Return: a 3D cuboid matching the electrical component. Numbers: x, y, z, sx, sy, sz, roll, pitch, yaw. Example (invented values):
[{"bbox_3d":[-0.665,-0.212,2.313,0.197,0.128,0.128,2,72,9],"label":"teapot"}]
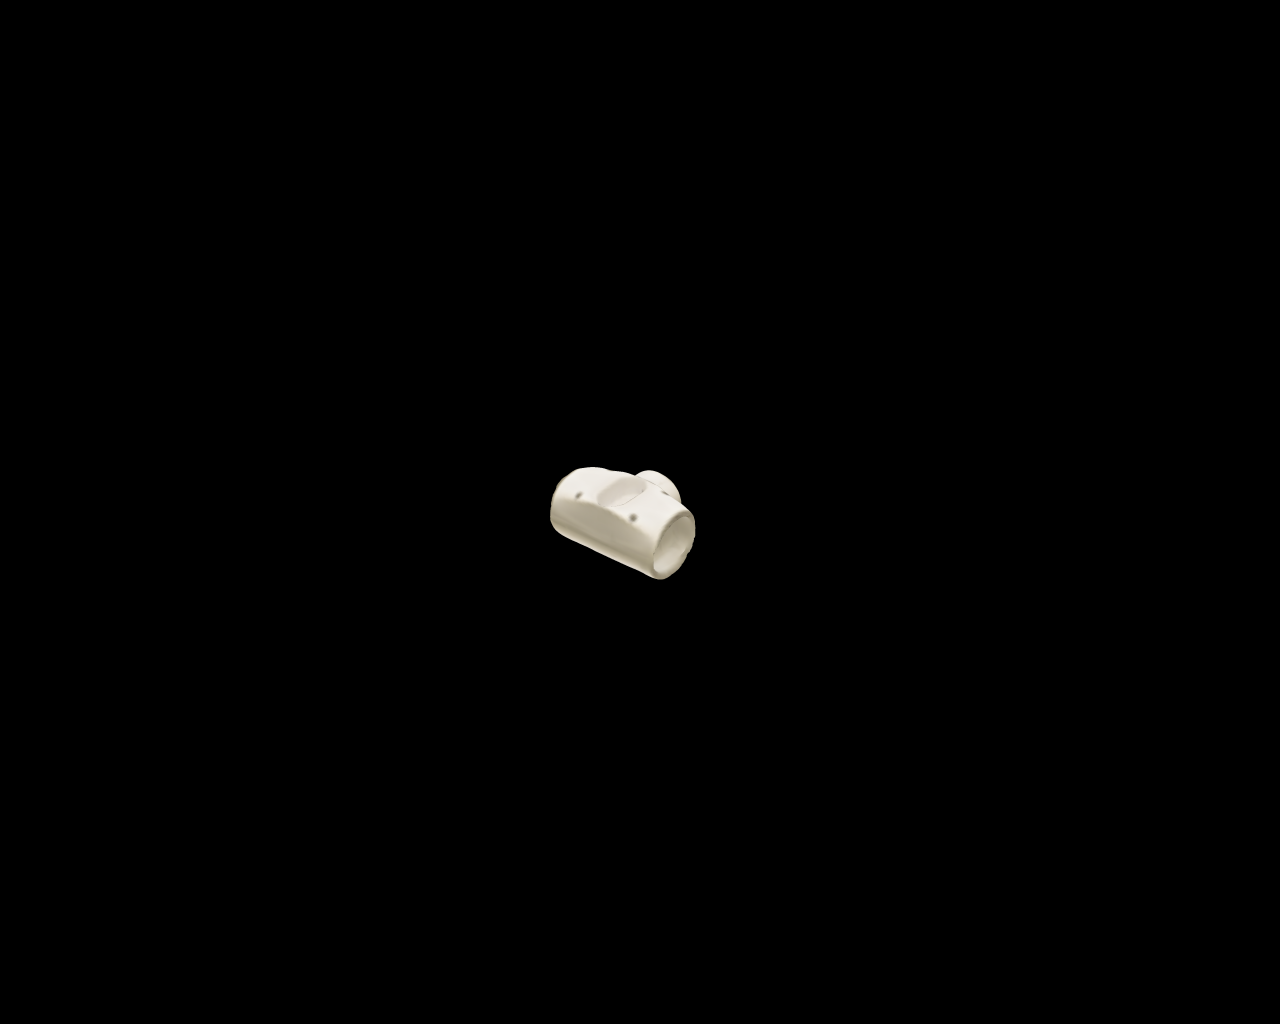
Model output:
[{"bbox_3d":[0.001,-0.003,0.650,0.077,0.043,0.079,24,41,31],"label":"electrical component"}]
